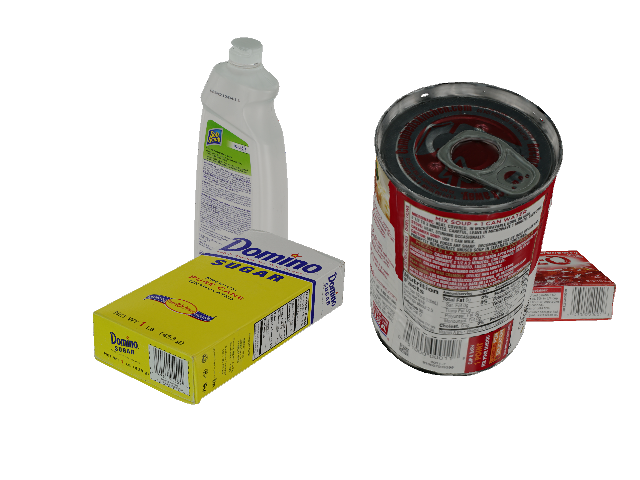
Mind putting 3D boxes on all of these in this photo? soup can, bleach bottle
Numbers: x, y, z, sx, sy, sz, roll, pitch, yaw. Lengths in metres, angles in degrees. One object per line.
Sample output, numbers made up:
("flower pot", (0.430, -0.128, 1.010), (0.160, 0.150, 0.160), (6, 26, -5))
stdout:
("soup can", (0.054, -0.001, 0.421), (0.068, 0.068, 0.102), (0, -43, 1))
("bleach bottle", (-0.072, -0.072, 1.046), (0.103, 0.251, 0.068), (19, 32, 21))

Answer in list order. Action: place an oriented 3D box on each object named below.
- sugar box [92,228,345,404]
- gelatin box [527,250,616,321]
("sugar box", (-0.068, 0.048, 0.769), (0.093, 0.048, 0.175), (20, 33, 29))
("gelatin box", (0.153, 0.031, 0.756), (0.089, 0.030, 0.073), (0, 18, -8))
